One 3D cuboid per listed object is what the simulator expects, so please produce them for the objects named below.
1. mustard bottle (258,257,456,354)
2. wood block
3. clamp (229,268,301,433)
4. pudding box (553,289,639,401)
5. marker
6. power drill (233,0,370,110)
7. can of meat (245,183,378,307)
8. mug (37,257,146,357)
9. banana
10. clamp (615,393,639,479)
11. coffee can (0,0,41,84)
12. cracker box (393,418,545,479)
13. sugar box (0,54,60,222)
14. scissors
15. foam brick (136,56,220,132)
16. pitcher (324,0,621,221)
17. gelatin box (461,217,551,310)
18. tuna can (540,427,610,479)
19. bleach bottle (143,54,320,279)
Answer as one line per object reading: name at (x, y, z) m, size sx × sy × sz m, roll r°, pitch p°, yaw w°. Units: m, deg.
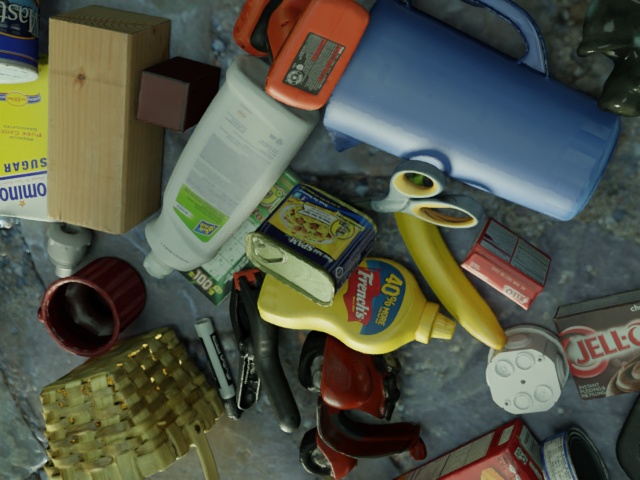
mustard bottle at (0.041, 0.061, 1.061) m, size 0.192 × 0.096 × 0.058 m, roll 18°, pitch 157°, yaw 11°
wood block at (-0.215, -0.122, 1.078) m, size 0.091 × 0.090 × 0.206 m, roll 14°, pitch 114°, yaw 15°
clamp at (-0.060, 0.118, 1.118) m, size 0.120 × 0.039 × 0.171 m, roll 19°, pitch 121°, yaw 51°
pudding box at (0.290, 0.097, 1.015) m, size 0.114 × 0.039 × 0.090 m, roll -16°, pitch 104°, yaw 24°
marker at (-0.111, 0.144, 1.182) m, size 0.020 × 0.020 × 0.121 m, roll -12°, pitch 106°, yaw 22°
power drill at (-0.012, -0.213, 0.927) m, size 0.057 × 0.188 × 0.185 m, roll 16°, pitch 120°, yaw -23°
can of meat at (-0.007, 0.001, 1.029) m, size 0.102 × 0.083 × 0.057 m, roll 30°, pitch 149°, yaw 17°
mug at (-0.253, 0.071, 1.169) m, size 0.117 × 0.081 × 0.093 m, roll -10°, pitch 106°, yaw 22°
banana at (0.118, 0.020, 1.034) m, size 0.037 × 0.070 × 0.198 m, roll -31°, pitch 100°, yaw -13°
clamp at (0.355, 0.239, 1.044) m, size 0.165 × 0.036 × 0.210 m, roll -3°, pitch 107°, yaw 29°
coffee can at (-0.324, -0.232, 1.041) m, size 0.103 × 0.102 × 0.140 m, roll 1°, pitch 87°, yaw 19°
cracker box at (0.163, 0.307, 1.115) m, size 0.214 × 0.072 × 0.164 m, roll -34°, pitch 94°, yaw 28°
sugar box at (-0.307, -0.109, 1.140) m, size 0.093 × 0.048 × 0.176 m, roll 6°, pitch 110°, yaw 17°
scissors at (0.056, -0.046, 0.989) m, size 0.202 × 0.016 × 0.096 m, roll 10°, pitch 150°, yaw 37°
foam brick at (-0.138, -0.145, 1.050) m, size 0.051 × 0.078 × 0.053 m, roll 17°, pitch 113°, yaw 14°
pitcher at (0.138, -0.122, 0.939) m, size 0.243 × 0.145 × 0.149 m, roll 25°, pitch 155°, yaw 5°
gelatin box at (0.175, 0.021, 0.997) m, size 0.073 × 0.089 × 0.030 m, roll 34°, pitch 115°, yaw 4°
tuna can at (0.252, 0.230, 1.053) m, size 0.034 × 0.086 × 0.086 m, roll -29°, pitch 98°, yaw 27°
bleach bottle at (-0.109, -0.058, 1.063) m, size 0.102 × 0.068 × 0.251 m, roll 39°, pitch 119°, yaw -3°
